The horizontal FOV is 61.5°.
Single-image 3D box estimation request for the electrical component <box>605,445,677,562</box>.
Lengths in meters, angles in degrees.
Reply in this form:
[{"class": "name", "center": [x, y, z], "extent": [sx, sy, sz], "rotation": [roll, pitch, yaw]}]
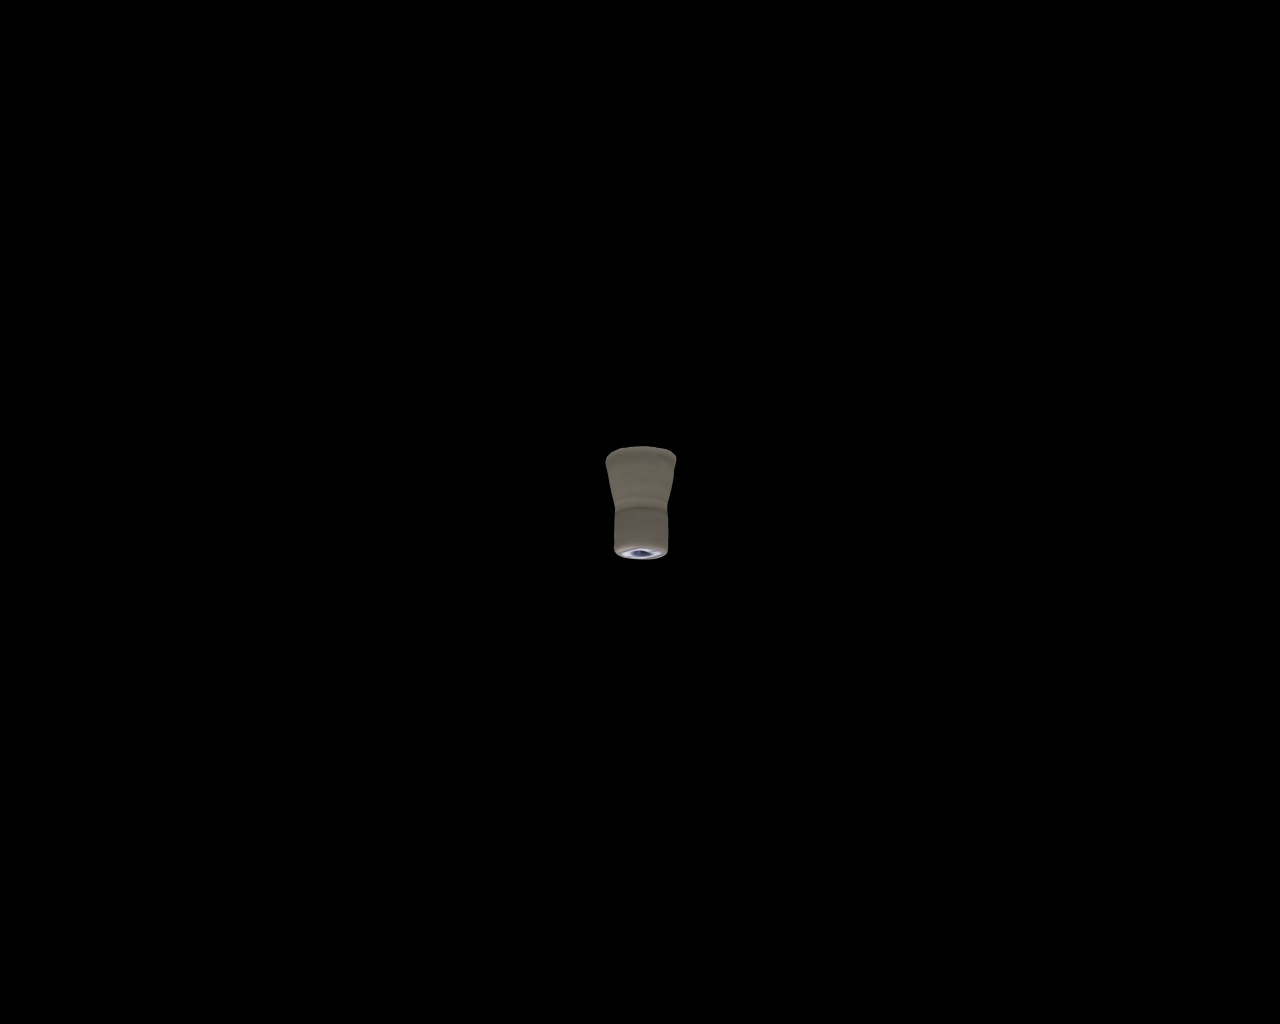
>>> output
[{"class": "electrical component", "center": [0.001, -0.003, 0.650], "extent": [0.044, 0.065, 0.044], "rotation": [0, -17, 0]}]
